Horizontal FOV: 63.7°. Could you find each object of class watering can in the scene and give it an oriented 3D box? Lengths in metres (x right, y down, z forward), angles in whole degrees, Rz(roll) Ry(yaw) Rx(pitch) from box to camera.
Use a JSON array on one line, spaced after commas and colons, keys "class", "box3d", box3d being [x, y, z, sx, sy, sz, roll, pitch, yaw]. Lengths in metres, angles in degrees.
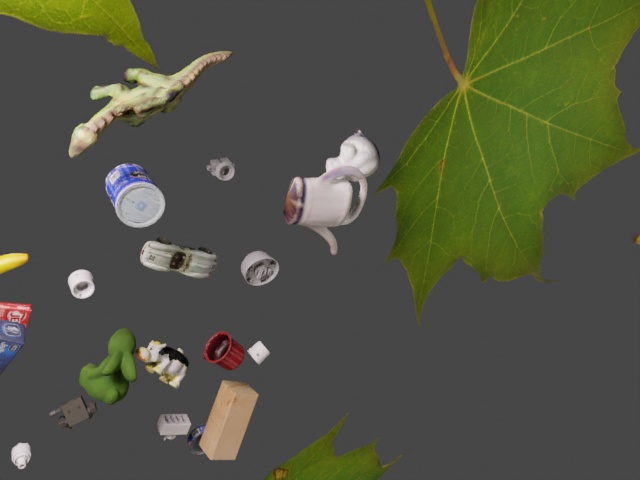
[{"class": "watering can", "box3d": [0.004, -0.073, 1.443, 0.224, 0.106, 0.339, 2, 136, -18]}]

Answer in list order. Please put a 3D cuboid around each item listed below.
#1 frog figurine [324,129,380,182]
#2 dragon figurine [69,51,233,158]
[{"class": "frog figurine", "box3d": [0.084, -0.213, 1.430, 0.161, 0.124, 0.134, -40, 149, -23]}, {"class": "dragon figurine", "box3d": [-0.330, -0.292, 1.050, 0.413, 0.246, 0.120, -34, 123, -12]}]
